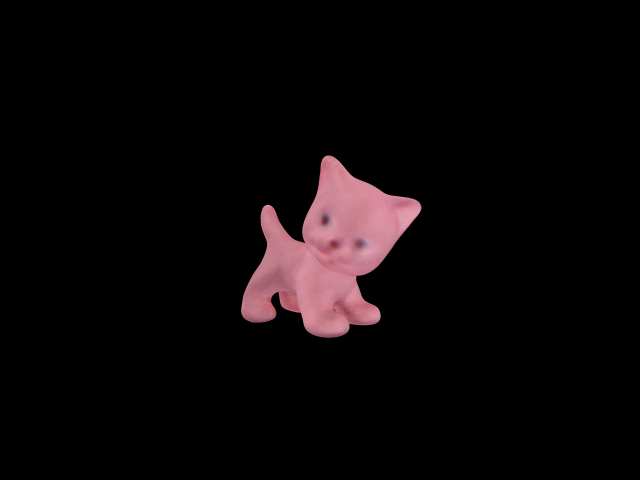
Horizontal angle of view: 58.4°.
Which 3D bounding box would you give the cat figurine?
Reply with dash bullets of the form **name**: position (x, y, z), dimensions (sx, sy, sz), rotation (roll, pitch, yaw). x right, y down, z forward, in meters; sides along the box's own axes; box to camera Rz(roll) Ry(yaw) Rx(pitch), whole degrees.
- **cat figurine**: position (0.004, 0.001, 0.400), dimensions (0.127, 0.118, 0.067), rotation (4, 6, 39)
